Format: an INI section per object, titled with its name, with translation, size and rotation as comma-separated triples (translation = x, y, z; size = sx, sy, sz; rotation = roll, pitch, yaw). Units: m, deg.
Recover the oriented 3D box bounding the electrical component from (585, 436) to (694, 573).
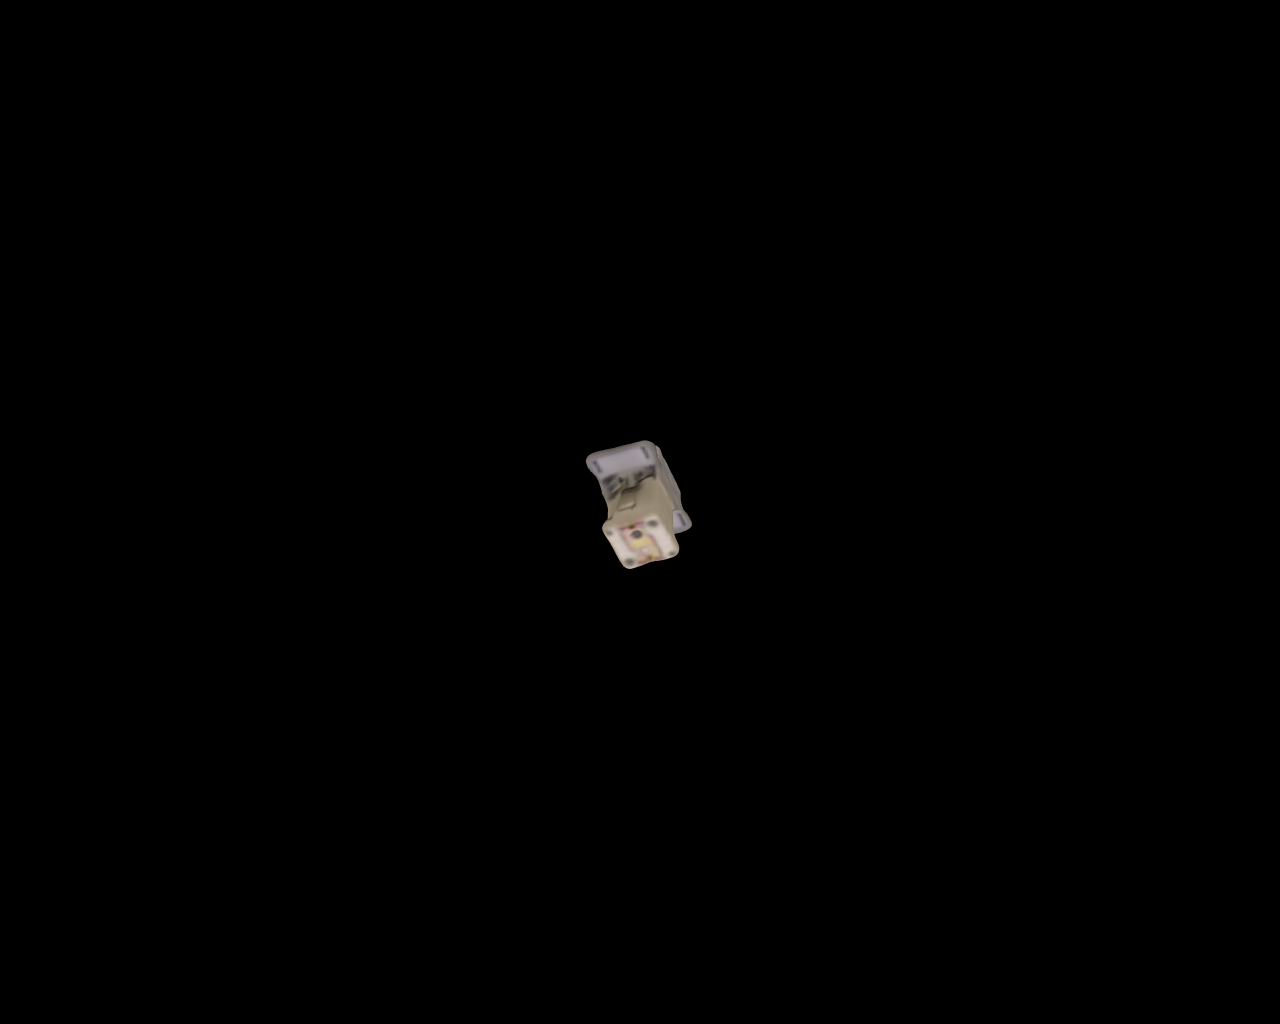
[electrical component]
translation = 0.001, -0.003, 0.650
size = 0.042, 0.064, 0.081
rotation = -15, -46, 15
